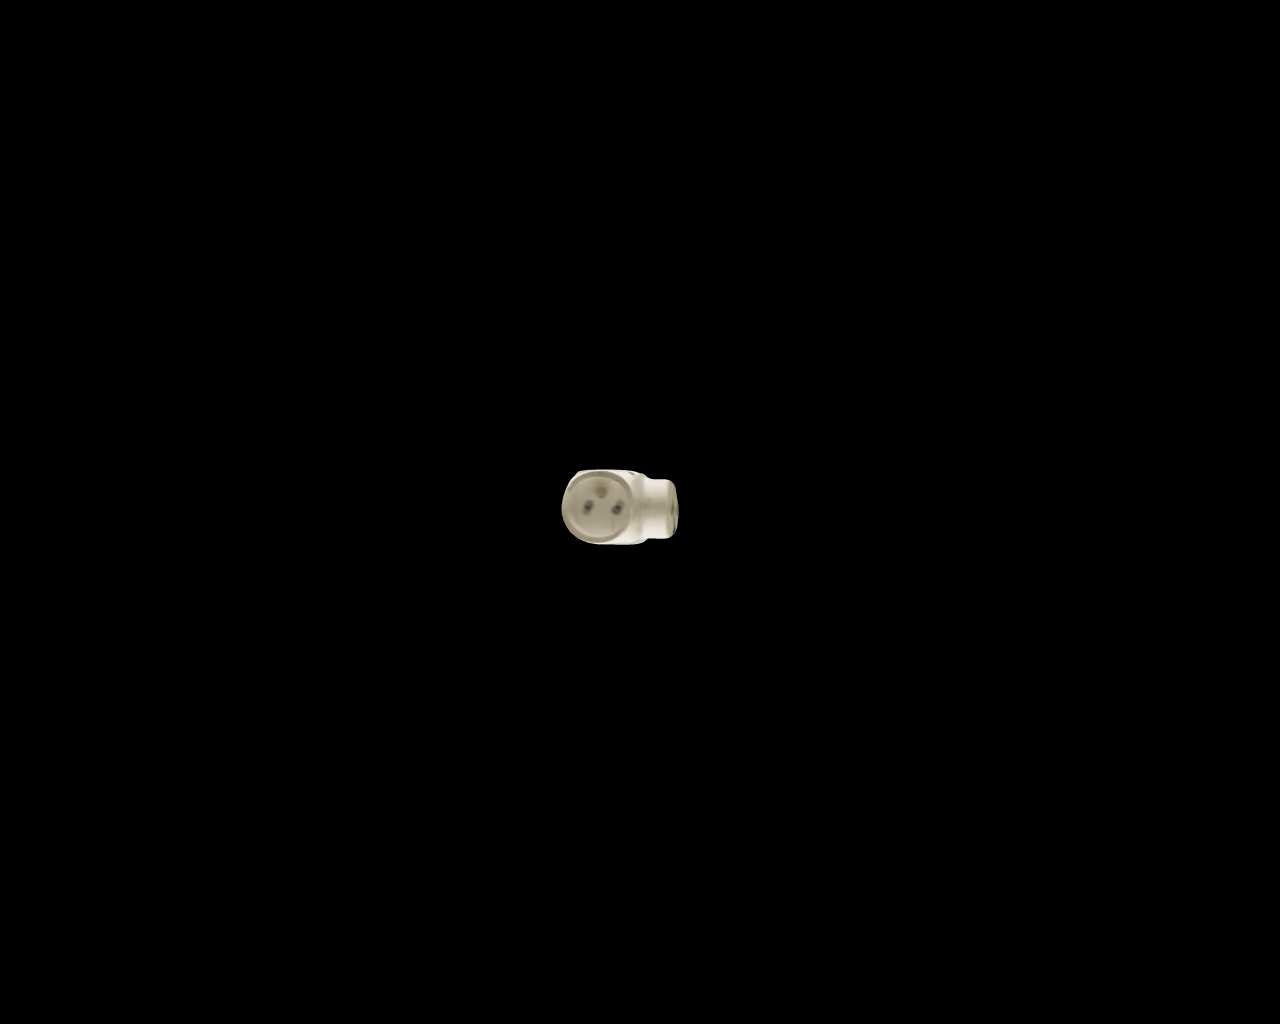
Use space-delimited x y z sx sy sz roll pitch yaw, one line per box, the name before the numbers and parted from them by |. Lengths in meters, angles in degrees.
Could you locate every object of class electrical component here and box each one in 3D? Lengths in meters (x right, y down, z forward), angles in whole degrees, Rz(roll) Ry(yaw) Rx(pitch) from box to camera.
electrical component | 0.001 -0.003 0.650 0.079 0.043 0.077 0 -2 11
